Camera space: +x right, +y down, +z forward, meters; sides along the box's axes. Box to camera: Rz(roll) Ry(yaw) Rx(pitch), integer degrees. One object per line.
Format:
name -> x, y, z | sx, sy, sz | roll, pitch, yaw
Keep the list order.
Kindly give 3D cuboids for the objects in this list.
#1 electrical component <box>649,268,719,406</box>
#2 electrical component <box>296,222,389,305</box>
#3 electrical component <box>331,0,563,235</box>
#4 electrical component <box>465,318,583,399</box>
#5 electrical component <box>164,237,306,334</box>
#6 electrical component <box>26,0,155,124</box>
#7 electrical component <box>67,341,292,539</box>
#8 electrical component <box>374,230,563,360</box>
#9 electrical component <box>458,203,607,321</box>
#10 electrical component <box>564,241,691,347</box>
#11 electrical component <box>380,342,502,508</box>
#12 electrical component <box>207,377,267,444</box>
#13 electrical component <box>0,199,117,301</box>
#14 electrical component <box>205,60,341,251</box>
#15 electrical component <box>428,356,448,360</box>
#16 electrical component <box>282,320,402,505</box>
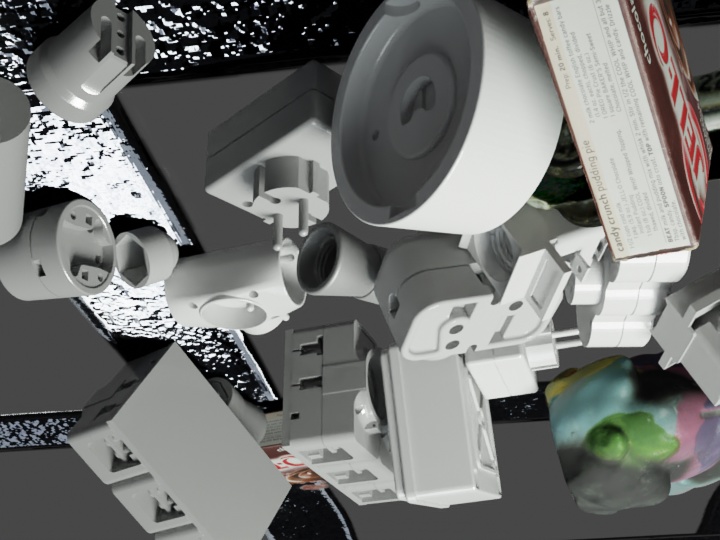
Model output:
electrical component -> 0.241, 0.023, 0.623 | 0.121, 0.063, 0.078 | -27, 154, -12
electrical component -> 0.000, 0.000, 0.652 | 0.065, 0.044, 0.044 | 16, 147, -37
electrical component -> 0.041, -0.067, 0.467 | 0.060, 0.108, 0.108 | 11, 150, -33
electrical component -> 0.115, 0.051, 0.740 | 0.077, 0.047, 0.065 | -10, 150, 14
electrical component -> -0.070, 0.016, 0.675 | 0.077, 0.044, 0.079 | -10, 150, 17
electrical component -> -0.119, -0.094, 0.480 | 0.046, 0.040, 0.040 | -31, 140, 33
electrical component -> -0.133, 0.143, 0.793 | 0.062, 0.089, 0.150 | -22, 112, 36
electrical component -> 0.060, 0.009, 0.623 | 0.095, 0.059, 0.053 | -7, 142, -23
electrical component -> 0.096, -0.019, 0.588 | 0.064, 0.081, 0.042 | -17, 147, -24
electrical component -> 0.144, 0.002, 0.646 | 0.074, 0.052, 0.138 | -1, 151, 0
electrical component -> 0.060, 0.110, 0.763 | 0.056, 0.108, 0.109 | -11, 163, 14
electrical component -> -0.106, 0.113, 0.857 | 0.044, 0.044, 0.065 | -9, 146, 14
electrical component -> -0.175, -0.010, 0.616 | 0.047, 0.055, 0.055 | -9, 151, 21
electrical component -> -0.034, -0.046, 0.530 | 0.047, 0.075, 0.083 | 25, 142, -38
electrical component -> 0.044, 0.025, 0.699 | 0.044, 0.044, 0.065 | -6, 146, 9
electrical component -> 0.002, 0.109, 0.799 | 0.062, 0.089, 0.150 | -10, 150, 18
